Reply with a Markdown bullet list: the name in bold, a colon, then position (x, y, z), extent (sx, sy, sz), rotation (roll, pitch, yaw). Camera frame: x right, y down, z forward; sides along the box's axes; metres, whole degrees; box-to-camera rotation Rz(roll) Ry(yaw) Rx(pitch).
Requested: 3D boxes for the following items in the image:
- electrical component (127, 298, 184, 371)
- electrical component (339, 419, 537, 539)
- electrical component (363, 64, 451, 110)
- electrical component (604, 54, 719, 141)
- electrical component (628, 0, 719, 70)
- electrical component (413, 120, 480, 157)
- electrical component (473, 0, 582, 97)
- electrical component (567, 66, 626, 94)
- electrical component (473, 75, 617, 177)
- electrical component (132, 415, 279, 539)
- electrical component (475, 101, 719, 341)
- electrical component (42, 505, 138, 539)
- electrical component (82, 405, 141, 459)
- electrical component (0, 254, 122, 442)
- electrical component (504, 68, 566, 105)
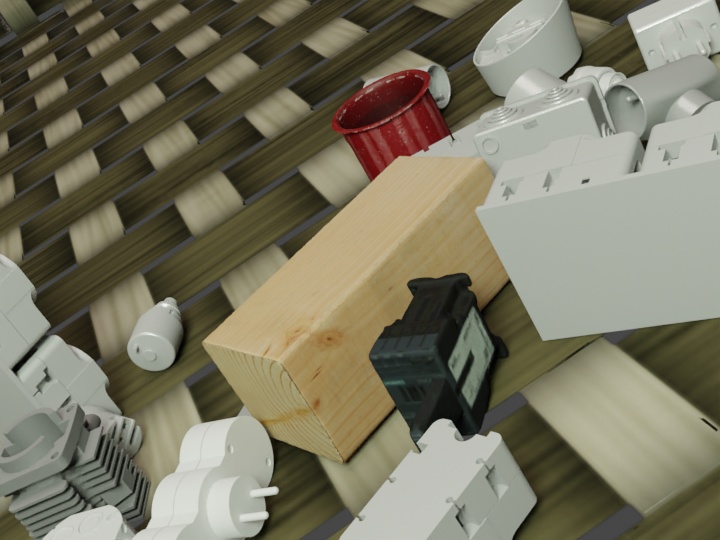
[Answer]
- **electrical component**: position (-0.168, 0.050, 0.906), extent (0.040, 0.040, 0.078), rotation (-21, 29, 19)
- **electrical component**: position (0.043, 0.131, 0.553), extent (0.050, 0.055, 0.089), rotation (8, 47, 50)
- **electrical component**: position (0.037, -0.160, 1.037), extent (0.077, 0.044, 0.079), rotation (-6, 37, 39)
- **electrical component**: position (0.230, -0.115, 0.772), extent (0.077, 0.044, 0.079), rotation (-23, 49, -25)
- **electrical component**: position (0.257, -0.184, 0.858), extent (0.066, 0.047, 0.076), rotation (-22, 30, 17)
- **electrical component**: position (0.088, -0.077, 0.850), extent (0.089, 0.050, 0.055), rotation (-28, 27, 7)
- **electrical component**: position (0.151, -0.205, 0.978), extent (0.099, 0.064, 0.099), rotation (-24, 29, 14)
- **electrical component**: position (0.199, -0.147, 0.870), extent (0.035, 0.035, 0.061), rotation (-45, 33, -23)
- **electrical component**: position (0.135, -0.076, 0.753), extent (0.100, 0.099, 0.048), rotation (-17, 18, 25)
- **electrical component**: position (-0.083, 0.146, 0.657), extent (0.074, 0.052, 0.138), rotation (-14, 33, 29)
- **electrical component**: position (0.178, -0.029, 0.625), extent (0.186, 0.105, 0.060), rotation (-11, 34, 33)
- **electrical component**: position (-0.165, 0.190, 0.667), extent (0.080, 0.051, 0.080), rotation (-24, 29, 14)
- **electrical component**: position (-0.193, 0.125, 0.813), extent (0.046, 0.040, 0.040), rotation (4, 44, 40)
- **electrical component**: position (-0.280, 0.063, 0.839), extent (0.105, 0.186, 0.060), rotation (-3, 39, 41)
- **electrical component**: position (0.164, -0.118, 0.834), extent (0.079, 0.044, 0.077), rotation (-11, 46, -47)
